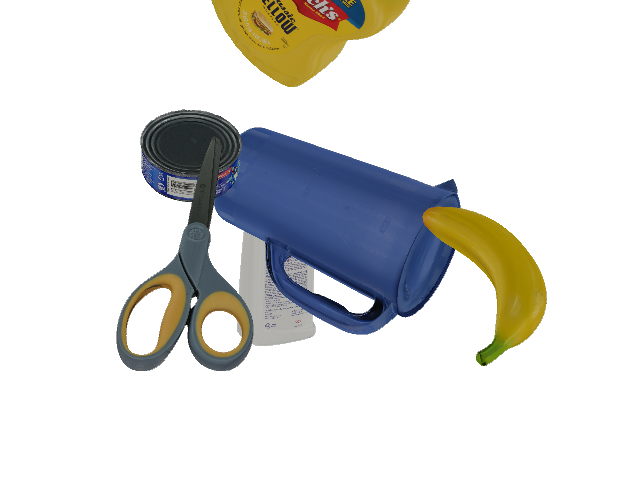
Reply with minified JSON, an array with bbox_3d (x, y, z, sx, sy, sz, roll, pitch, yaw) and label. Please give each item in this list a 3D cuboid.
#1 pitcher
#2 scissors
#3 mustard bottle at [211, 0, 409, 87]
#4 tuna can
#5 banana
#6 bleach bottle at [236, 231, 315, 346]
[{"bbox_3d":[0.008,-0.019,1.086,0.243,0.145,0.149,24,27,24],"label":"pitcher"},{"bbox_3d":[-0.070,0.011,0.728,0.096,0.201,0.016,20,-37,7],"label":"scissors"},{"bbox_3d":[0.005,-0.163,0.645,0.058,0.096,0.192,-42,10,-29],"label":"mustard bottle"},{"bbox_3d":[-0.111,-0.072,0.915,0.086,0.086,0.034,0,-44,-9],"label":"tuna can"},{"bbox_3d":[0.133,0.021,0.835,0.069,0.037,0.198,-7,33,-4],"label":"banana"},{"bbox_3d":[-0.048,0.003,1.327,0.102,0.251,0.068,-8,23,-34],"label":"bleach bottle"}]
